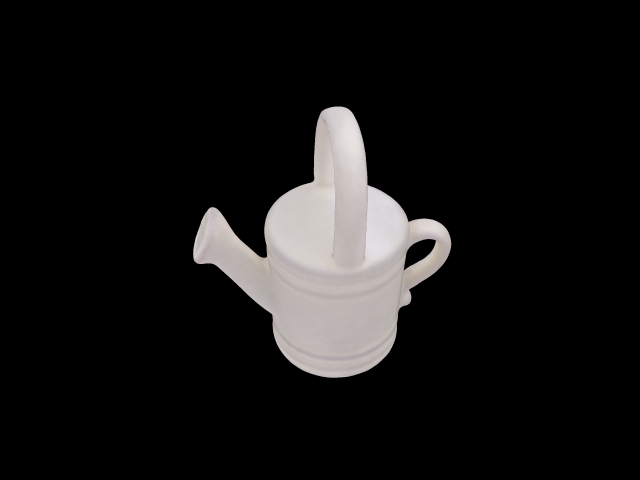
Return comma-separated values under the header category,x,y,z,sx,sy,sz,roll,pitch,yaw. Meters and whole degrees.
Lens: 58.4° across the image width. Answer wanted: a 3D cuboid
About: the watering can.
category,x,y,z,sx,sy,sz,roll,pitch,yaw
watering can,0.004,0.003,0.398,0.173,0.194,0.100,-20,46,-20
